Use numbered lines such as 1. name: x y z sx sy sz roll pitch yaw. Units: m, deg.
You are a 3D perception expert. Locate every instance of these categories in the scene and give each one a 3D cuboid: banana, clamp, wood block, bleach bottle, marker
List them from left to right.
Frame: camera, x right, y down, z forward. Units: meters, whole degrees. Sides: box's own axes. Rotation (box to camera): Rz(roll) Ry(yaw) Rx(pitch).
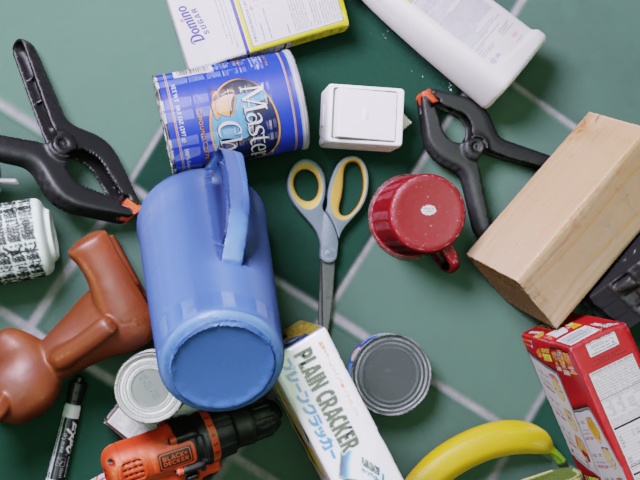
1. clamp: -0.264 -0.098 1.067 0.209 0.036 0.164 36 50 -19
2. marker: -0.259 0.199 1.087 0.020 0.020 0.121 13 87 -7
3. bleach bottle: 0.111 -0.254 1.124 0.251 0.068 0.102 40 62 0
4. banana: 0.167 0.234 1.135 0.197 0.037 0.069 -15 91 -8
5. clamp: 0.174 -0.100 1.144 0.120 0.039 0.171 -35 96 -16
6. wood block: 0.265 -0.022 1.115 0.206 0.091 0.090 -48 122 -7

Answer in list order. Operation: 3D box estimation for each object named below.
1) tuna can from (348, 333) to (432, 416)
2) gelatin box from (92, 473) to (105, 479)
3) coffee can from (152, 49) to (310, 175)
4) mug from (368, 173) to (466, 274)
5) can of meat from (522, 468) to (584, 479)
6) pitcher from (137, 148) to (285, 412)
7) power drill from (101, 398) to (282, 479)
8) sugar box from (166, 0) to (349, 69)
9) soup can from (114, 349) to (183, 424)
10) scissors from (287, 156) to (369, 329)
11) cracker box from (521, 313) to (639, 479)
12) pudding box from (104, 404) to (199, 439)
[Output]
1. tuna can: 0.072 0.141 1.126 0.086 0.034 0.086 0 89 -7
2. gelatin box: -0.205 0.272 1.087 0.089 0.030 0.073 -28 93 -7
3. coffee can: -0.090 -0.128 1.076 0.140 0.103 0.103 -12 90 -8
4. mug: 0.109 -0.016 1.110 0.093 0.081 0.117 -31 93 -8
5. can of meat: 0.241 0.296 1.132 0.102 0.057 0.084 -17 92 -8
6. pitcher: -0.098 0.035 0.985 0.145 0.243 0.149 -27 122 6
7. power drill: -0.112 0.260 1.063 0.184 0.057 0.187 -15 105 -18
8. sugar box: -0.066 -0.240 1.111 0.176 0.048 0.093 -17 91 -4
9. soup can: -0.160 0.139 1.022 0.068 0.102 0.068 0 86 -6
10. scissors: -0.007 0.001 1.128 0.096 0.016 0.202 19 86 -5
11. cracker box: 0.298 0.185 1.090 0.072 0.164 0.214 -24 92 -6
12. pudding box: -0.152 0.169 1.093 0.090 0.039 0.113 40 82 -3
